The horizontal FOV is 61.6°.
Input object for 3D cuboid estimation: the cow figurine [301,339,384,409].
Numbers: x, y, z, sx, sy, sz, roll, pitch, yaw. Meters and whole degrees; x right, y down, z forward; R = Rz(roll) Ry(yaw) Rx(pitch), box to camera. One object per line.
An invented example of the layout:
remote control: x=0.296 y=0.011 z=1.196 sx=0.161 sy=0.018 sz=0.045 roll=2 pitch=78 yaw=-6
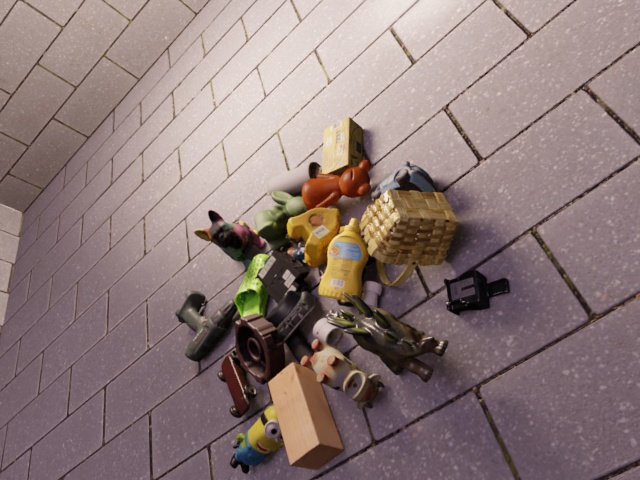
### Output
cow figurine: x=0.053 y=0.299 z=1.177 sx=0.085 sy=0.127 sz=0.195 roll=-62 pitch=27 yaw=-4

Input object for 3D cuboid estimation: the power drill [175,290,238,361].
power drill: x=-0.347 y=0.236 z=1.634 sx=0.208 sy=0.086 sz=0.232 roll=36 pitch=96 yaw=42

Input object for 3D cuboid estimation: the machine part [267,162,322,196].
machine part: x=-0.072 y=-0.172 z=1.597 sx=0.243 sy=0.079 sz=0.079 roll=-16 pitch=57 yaw=37

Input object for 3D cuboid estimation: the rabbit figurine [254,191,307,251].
rabbit figurine: x=-0.095 y=-0.067 z=1.556 sx=0.170 sy=0.121 sz=0.159 roll=-29 pitch=39 yaw=6

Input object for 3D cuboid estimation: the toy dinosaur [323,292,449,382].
toy dinosaur: x=0.117 y=0.186 z=1.108 sx=0.105 sy=0.198 sz=0.471 roll=-57 pitch=8 yaw=-14

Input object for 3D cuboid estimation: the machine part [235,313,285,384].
machine part: x=-0.153 y=0.274 z=1.365 sx=0.180 sy=0.056 sz=0.179 roll=27 pitch=125 yaw=46

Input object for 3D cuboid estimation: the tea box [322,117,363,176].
tea box: x=0.064 y=-0.249 z=1.515 sx=0.098 sy=0.068 sz=0.169 roll=-19 pitch=56 yaw=37

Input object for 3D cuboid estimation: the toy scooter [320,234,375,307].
toy scooter: x=0.061 y=0.068 z=1.327 sx=0.135 sy=0.075 sz=0.184 roll=12 pitch=80 yaw=49

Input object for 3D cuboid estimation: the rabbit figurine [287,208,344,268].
rabbit figurine: x=-0.003 y=-0.004 z=1.384 sx=0.122 sy=0.173 sz=0.162 roll=32 pitch=55 yaw=24

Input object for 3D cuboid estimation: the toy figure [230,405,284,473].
toy figure: x=-0.142 y=0.471 z=1.281 sx=0.180 sy=0.082 sz=0.089 roll=-47 pitch=44 yaw=16

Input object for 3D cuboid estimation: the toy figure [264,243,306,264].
toy figure: x=-0.086 y=0.051 z=1.492 sx=0.155 sy=0.064 sz=0.058 roll=-20 pitch=17 yaw=30

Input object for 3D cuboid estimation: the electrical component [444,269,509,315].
electrical component: x=0.313 y=0.102 z=1.077 sx=0.119 sy=0.047 sz=0.075 roll=-20 pitch=55 yaw=38

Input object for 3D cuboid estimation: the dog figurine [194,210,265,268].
dog figurine: x=-0.279 y=-0.019 z=1.604 sx=0.108 sy=0.219 sz=0.192 roll=-51 pitch=42 yaw=4

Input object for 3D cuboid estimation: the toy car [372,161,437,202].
toy car: x=0.208 y=-0.126 z=1.288 sx=0.162 sy=0.109 sz=0.103 roll=-29 pitch=25 yaw=45

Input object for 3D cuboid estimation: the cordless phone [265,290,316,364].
cordless phone: x=-0.041 y=0.228 z=1.342 sx=0.146 sy=0.088 sz=0.184 roll=-49 pitch=53 yaw=11

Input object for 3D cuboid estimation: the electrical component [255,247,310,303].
electrical component: x=-0.095 y=0.103 z=1.437 sx=0.134 sy=0.058 sz=0.115 roll=45 pitch=114 yaw=18

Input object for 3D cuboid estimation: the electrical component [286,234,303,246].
electrical component: x=-0.052 y=-0.024 z=1.487 sx=0.102 sy=0.078 sz=0.045 roll=-41 pitch=45 yaw=19

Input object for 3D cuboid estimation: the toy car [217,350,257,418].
toy car: x=-0.217 y=0.382 z=1.428 sx=0.089 sy=0.053 sz=0.202 roll=-56 pitch=37 yaw=11

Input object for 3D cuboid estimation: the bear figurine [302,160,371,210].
bear figurine: x=0.056 y=-0.131 z=1.439 sx=0.196 sy=0.131 sz=0.120 roll=-13 pitch=60 yaw=18
